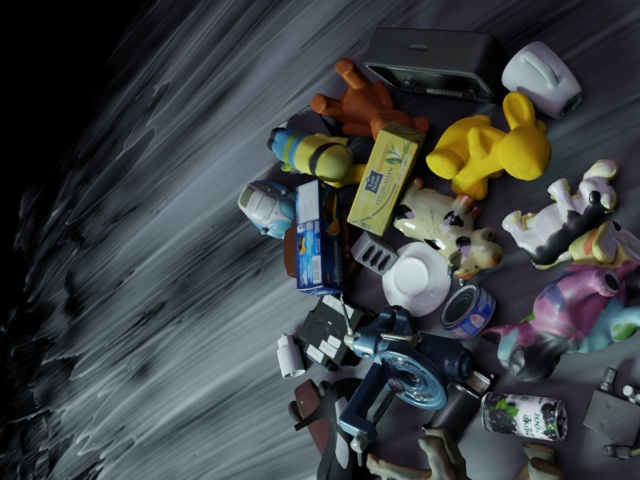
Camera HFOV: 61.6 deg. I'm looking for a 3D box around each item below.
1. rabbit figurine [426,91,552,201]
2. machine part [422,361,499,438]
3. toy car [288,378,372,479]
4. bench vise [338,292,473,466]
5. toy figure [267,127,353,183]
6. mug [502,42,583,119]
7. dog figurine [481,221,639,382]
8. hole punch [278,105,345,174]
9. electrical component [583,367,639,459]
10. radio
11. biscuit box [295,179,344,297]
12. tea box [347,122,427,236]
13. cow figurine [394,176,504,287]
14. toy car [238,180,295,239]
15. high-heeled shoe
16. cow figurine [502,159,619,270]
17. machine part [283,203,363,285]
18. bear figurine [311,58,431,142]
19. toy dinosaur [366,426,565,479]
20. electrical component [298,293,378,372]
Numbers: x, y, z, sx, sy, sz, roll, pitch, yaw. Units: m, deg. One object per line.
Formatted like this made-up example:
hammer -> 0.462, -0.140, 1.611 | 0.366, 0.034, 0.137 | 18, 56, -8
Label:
rabbit figurine -> 0.277, -0.133, 0.810 | 0.162, 0.121, 0.173 | -50, 28, -10
machine part -> 0.207, 0.245, 0.814 | 0.084, 0.039, 0.138 | 28, 94, 32
toy car -> 0.017, 0.338, 0.929 | 0.089, 0.053, 0.202 | -40, 60, 17
bench vise -> 0.096, 0.201, 0.796 | 0.224, 0.128, 0.240 | 15, 47, 33
toy figure -> -0.022, -0.159, 1.011 | 0.180, 0.089, 0.082 | 25, 132, 23
mug -> 0.338, -0.238, 0.802 | 0.081, 0.109, 0.107 | -41, 66, 8
dog figurine -> 0.323, 0.094, 0.716 | 0.219, 0.108, 0.191 | -45, 8, 46
hole punch -> -0.009, -0.206, 1.093 | 0.142, 0.092, 0.115 | -24, 94, 29
electrical component -> 0.378, 0.222, 0.675 | 0.078, 0.045, 0.102 | 27, 95, 39
radio -> 0.199, -0.293, 0.906 | 0.230, 0.131, 0.073 | 24, 94, 40
biscuit box -> -0.002, -0.003, 0.959 | 0.059, 0.062, 0.202 | -16, 67, 36
tea box -> 0.113, -0.104, 0.905 | 0.068, 0.098, 0.169 | 23, 114, 10
cow figurine -> 0.202, -0.012, 0.858 | 0.195, 0.085, 0.127 | 30, 91, 37
toy car -> -0.114, -0.077, 1.119 | 0.162, 0.103, 0.109 | 35, 99, 37
high-heeled shoe -> 0.060, 0.349, 0.852 | 0.145, 0.086, 0.248 | -24, 83, -13
cow figurine -> 0.354, -0.035, 0.751 | 0.167, 0.068, 0.098 | -40, 62, 28
machine part -> 0.004, 0.011, 1.030 | 0.179, 0.056, 0.179 | -13, 69, 37
bear figurine -> 0.094, -0.225, 0.978 | 0.120, 0.132, 0.196 | -51, 46, 17
toy dinosaur -> 0.264, 0.367, 0.692 | 0.472, 0.105, 0.198 | 4, 90, 34
electrical component -> 0.027, 0.165, 0.966 | 0.115, 0.058, 0.134 | 31, 98, 42
